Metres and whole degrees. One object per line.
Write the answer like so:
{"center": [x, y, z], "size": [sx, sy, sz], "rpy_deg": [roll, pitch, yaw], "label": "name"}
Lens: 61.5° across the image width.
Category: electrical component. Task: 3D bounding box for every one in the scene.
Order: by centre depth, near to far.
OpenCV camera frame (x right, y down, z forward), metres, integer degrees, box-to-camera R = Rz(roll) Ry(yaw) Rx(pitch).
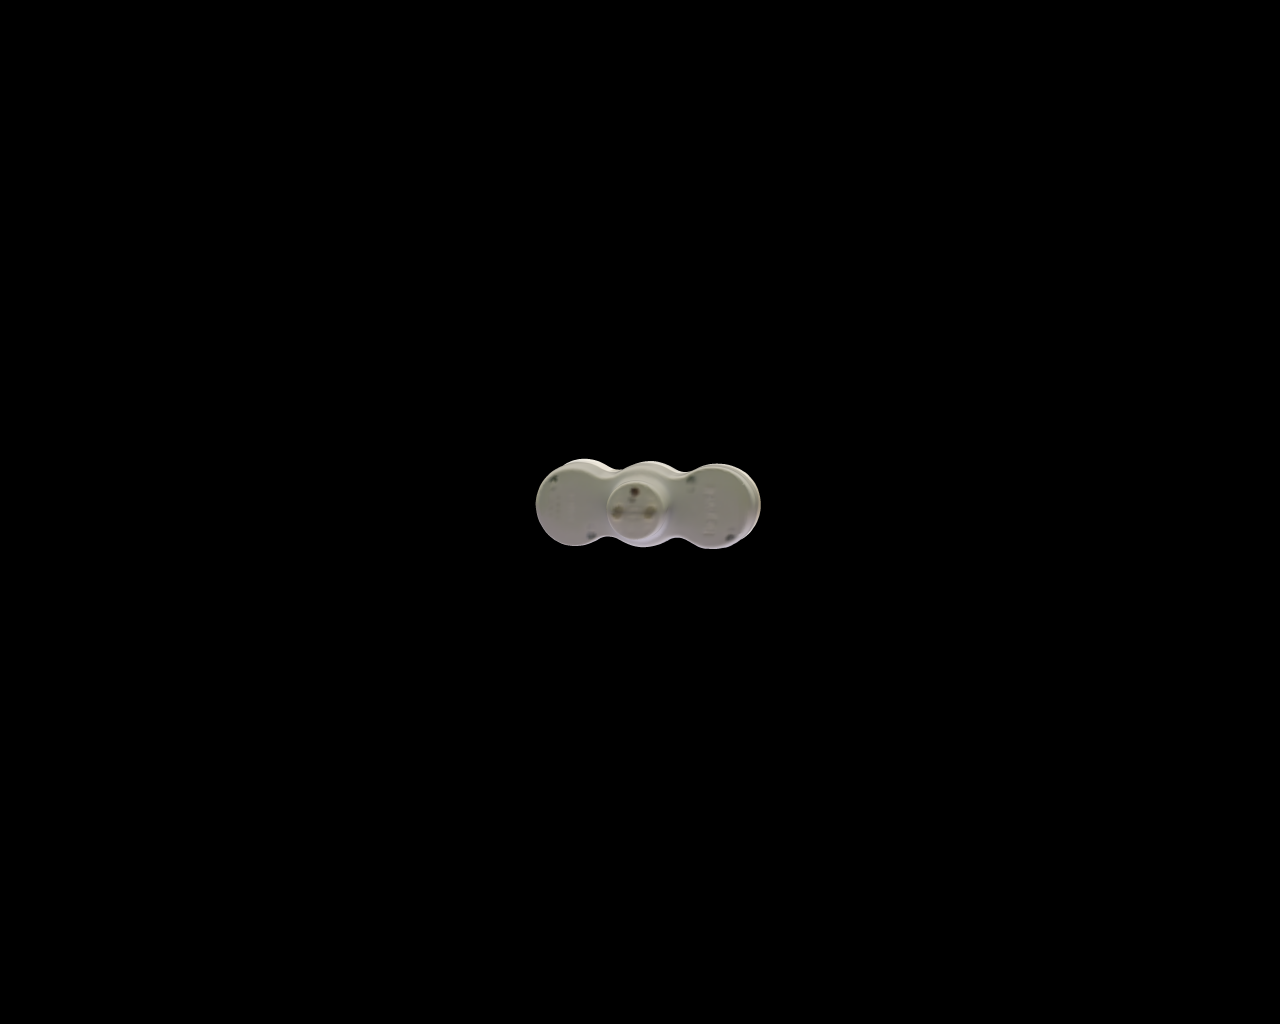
{"center": [0.001, -0.003, 0.650], "size": [0.138, 0.052, 0.074], "rpy_deg": [2, 8, 14], "label": "electrical component"}
